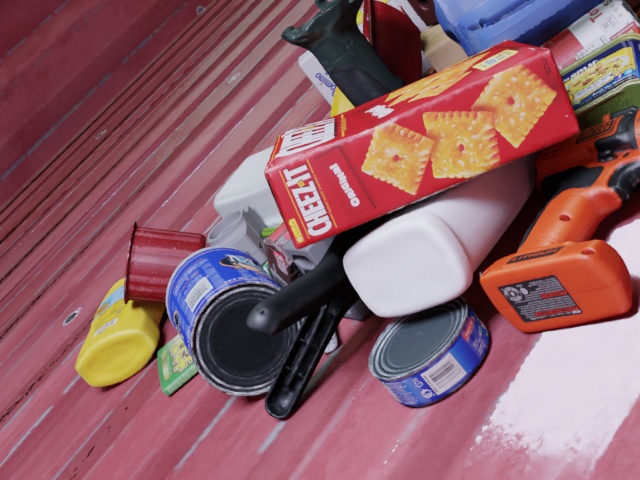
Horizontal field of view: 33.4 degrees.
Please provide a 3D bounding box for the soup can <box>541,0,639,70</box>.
[{"bbox_3d":[0.235,-0.158,0.938,0.102,0.068,0.068,-35,20,12],"label":"soup can"}]

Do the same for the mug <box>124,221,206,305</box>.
[{"bbox_3d":[-0.172,0.028,1.197,0.117,0.081,0.093,-126,43,-82],"label":"mug"}]

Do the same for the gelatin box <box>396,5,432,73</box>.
[{"bbox_3d":[0.113,-0.232,1.278,0.030,0.089,0.073,-33,21,12],"label":"gelatin box"}]

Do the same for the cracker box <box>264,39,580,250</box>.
[{"bbox_3d":[0.070,-0.079,0.805,0.214,0.072,0.164,-22,11,6],"label":"cracker box"}]

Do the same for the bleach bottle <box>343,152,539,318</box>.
[{"bbox_3d":[0.122,-0.034,0.836,0.103,0.068,0.250,-25,11,44],"label":"bleach bottle"}]

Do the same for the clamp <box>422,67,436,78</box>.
[{"bbox_3d":[0.093,-0.125,1.167,0.171,0.039,0.120,-50,28,-8],"label":"clamp"}]

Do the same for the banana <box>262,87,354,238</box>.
[{"bbox_3d":[0.004,-0.076,1.149,0.198,0.070,0.037,-61,-22,6],"label":"banana"}]

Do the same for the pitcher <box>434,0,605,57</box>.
[{"bbox_3d":[0.215,-0.251,0.949,0.243,0.149,0.144,-31,-23,12],"label":"pitcher"}]

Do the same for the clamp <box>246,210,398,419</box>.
[{"bbox_3d":[0.012,0.030,0.830,0.210,0.036,0.164,-54,-19,-18],"label":"clamp"}]

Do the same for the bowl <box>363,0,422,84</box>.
[{"bbox_3d":[0.074,-0.174,1.101,0.055,0.162,0.162,0,25,0],"label":"bowl"}]

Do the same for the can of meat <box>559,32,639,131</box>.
[{"bbox_3d":[0.229,-0.109,0.862,0.102,0.057,0.084,-30,24,27],"label":"can of meat"}]

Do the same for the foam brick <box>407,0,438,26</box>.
[{"bbox_3d":[0.133,-0.263,1.096,0.051,0.053,0.078,-50,20,-28],"label":"foam brick"}]

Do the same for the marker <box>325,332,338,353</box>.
[{"bbox_3d":[0.002,0.065,0.955,0.020,0.020,0.121,-36,20,10],"label":"marker"}]

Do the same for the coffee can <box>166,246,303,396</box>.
[{"bbox_3d":[-0.079,0.070,0.966,0.103,0.102,0.140,-42,20,-4],"label":"coffee can"}]

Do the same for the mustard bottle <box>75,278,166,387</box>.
[{"bbox_3d":[-0.225,0.091,1.247,0.096,0.058,0.191,-34,21,14],"label":"mustard bottle"}]

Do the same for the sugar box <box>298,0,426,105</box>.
[{"bbox_3d":[0.067,-0.254,1.403,0.176,0.093,0.048,-35,20,13],"label":"sugar box"}]

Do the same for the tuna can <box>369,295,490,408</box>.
[{"bbox_3d":[0.079,0.079,0.765,0.086,0.033,0.086,-35,20,15],"label":"tuna can"}]

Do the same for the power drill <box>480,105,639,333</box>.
[{"bbox_3d":[0.203,-0.025,0.732,0.185,0.057,0.187,-21,24,50],"label":"power drill"}]

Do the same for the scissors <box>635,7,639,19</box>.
[{"bbox_3d":[0.350,-0.252,1.005,0.096,0.016,0.201,-12,34,49],"label":"scissors"}]

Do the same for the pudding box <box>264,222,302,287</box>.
[{"bbox_3d":[-0.007,0.001,0.995,0.090,0.039,0.113,-44,-15,-14],"label":"pudding box"}]

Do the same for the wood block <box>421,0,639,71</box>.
[{"bbox_3d":[0.212,-0.227,1.089,0.206,0.090,0.090,-35,19,14],"label":"wood block"}]
